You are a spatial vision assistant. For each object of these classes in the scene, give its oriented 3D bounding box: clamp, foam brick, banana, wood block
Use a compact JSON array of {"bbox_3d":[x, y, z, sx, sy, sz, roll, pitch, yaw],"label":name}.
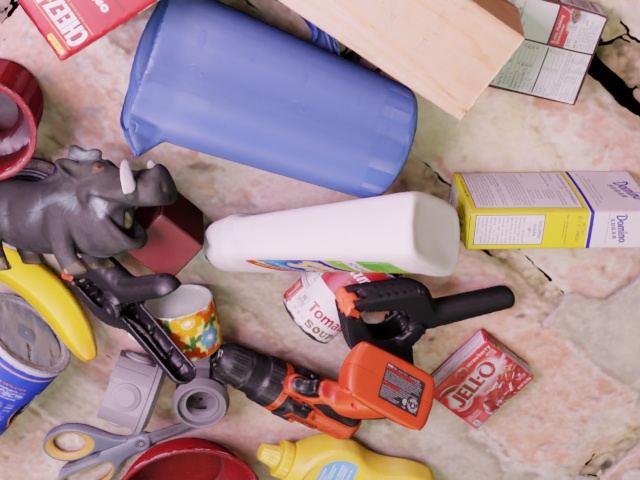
[{"bbox_3d":[-0.178,0.050,0.984,0.172,0.039,0.120,31,132,27],"label":"clamp"},{"bbox_3d":[-0.144,-0.008,0.997,0.053,0.078,0.051,40,106,-21],"label":"foam brick"},{"bbox_3d":[0.093,0.078,1.041,0.165,0.036,0.209,-42,141,12],"label":"clamp"},{"bbox_3d":[-0.289,0.045,1.024,0.197,0.069,0.037,34,153,-26],"label":"banana"},{"bbox_3d":[0.057,-0.201,0.880,0.206,0.090,0.090,32,116,-10],"label":"wood block"}]

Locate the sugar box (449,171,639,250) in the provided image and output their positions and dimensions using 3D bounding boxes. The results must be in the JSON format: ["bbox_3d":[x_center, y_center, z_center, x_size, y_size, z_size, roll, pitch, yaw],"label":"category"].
[{"bbox_3d":[0.216,-0.029,1.003,0.176,0.093,0.048,2,118,-5],"label":"sugar box"}]

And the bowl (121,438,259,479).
[{"bbox_3d":[-0.144,0.263,1.139,0.162,0.055,0.162,-6,126,-9],"label":"bowl"}]

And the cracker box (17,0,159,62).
[{"bbox_3d":[-0.122,-0.242,0.830,0.214,0.164,0.072,-29,113,10],"label":"cracker box"}]

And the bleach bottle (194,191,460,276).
[{"bbox_3d":[-0.006,0.001,0.975,0.251,0.102,0.068,-4,78,33],"label":"bleach bottle"}]

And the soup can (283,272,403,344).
[{"bbox_3d":[0.021,0.044,1.041,0.068,0.068,0.102,40,108,-21],"label":"soup can"}]

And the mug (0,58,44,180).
[{"bbox_3d":[-0.299,-0.107,0.933,0.117,0.081,0.093,-13,117,2],"label":"mug"}]

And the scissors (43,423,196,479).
[{"bbox_3d":[-0.208,0.205,1.136,0.202,0.016,0.096,-33,115,12],"label":"scissors"}]

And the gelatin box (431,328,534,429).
[{"bbox_3d":[0.167,0.148,1.124,0.073,0.030,0.089,38,108,-20],"label":"gelatin box"}]

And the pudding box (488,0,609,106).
[{"bbox_3d":[0.189,-0.177,0.956,0.113,0.039,0.090,13,117,-7],"label":"pudding box"}]

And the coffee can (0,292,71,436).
[{"bbox_3d":[-0.327,0.135,1.043,0.102,0.103,0.140,38,109,-21],"label":"coffee can"}]

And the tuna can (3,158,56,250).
[{"bbox_3d":[-0.272,-0.033,0.999,0.086,0.034,0.086,-2,117,-4],"label":"tuna can"}]

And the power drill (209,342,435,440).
[{"bbox_3d":[0.005,0.141,1.039,0.184,0.057,0.188,29,156,-28],"label":"power drill"}]

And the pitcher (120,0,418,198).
[{"bbox_3d":[-0.040,-0.131,0.923,0.242,0.145,0.149,18,127,-17],"label":"pitcher"}]

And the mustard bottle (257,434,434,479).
[{"bbox_3d":[0.021,0.260,1.156,0.191,0.058,0.096,23,117,-15],"label":"mustard bottle"}]
